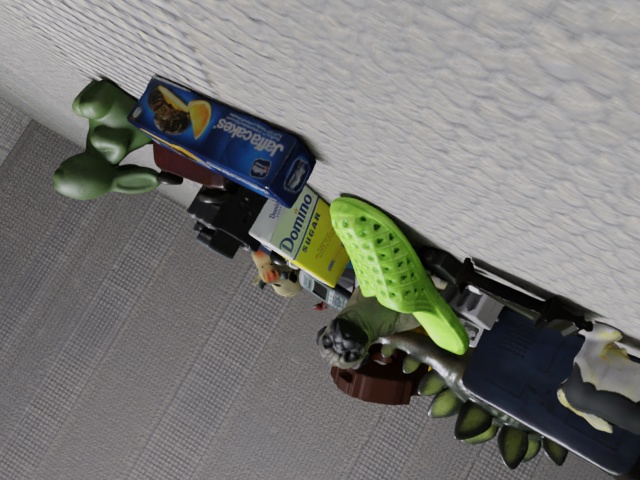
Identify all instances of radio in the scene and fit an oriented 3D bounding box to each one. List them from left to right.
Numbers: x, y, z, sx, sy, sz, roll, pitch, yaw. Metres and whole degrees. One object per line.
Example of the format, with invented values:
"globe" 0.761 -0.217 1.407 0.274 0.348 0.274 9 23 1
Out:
"radio" 0.302 0.184 0.666 0.230 0.131 0.073 22 169 47

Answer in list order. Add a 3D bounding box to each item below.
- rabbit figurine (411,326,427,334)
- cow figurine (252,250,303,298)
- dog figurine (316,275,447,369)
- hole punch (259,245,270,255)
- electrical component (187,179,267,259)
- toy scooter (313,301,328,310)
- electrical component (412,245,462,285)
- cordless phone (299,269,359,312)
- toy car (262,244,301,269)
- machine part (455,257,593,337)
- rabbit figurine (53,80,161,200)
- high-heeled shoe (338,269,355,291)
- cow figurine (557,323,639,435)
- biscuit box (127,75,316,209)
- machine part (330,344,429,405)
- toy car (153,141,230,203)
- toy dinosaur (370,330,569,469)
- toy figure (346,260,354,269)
"rabbit figurine" 0.203 0.181 1.068 0.162 0.122 0.173 -15 -115 -46
"cow figurine" -0.088 0.061 1.105 0.194 0.085 0.127 59 -169 -57
"dog figurine" 0.103 0.121 0.799 0.172 0.190 0.121 29 174 -6
"hole punch" -0.066 -0.013 0.980 0.142 0.092 0.116 34 169 -7
"electrical component" -0.120 -0.043 0.771 0.058 0.134 0.114 25 174 38
"toy scooter" 0.058 0.120 1.232 0.184 0.135 0.075 29 172 -6
"electrical component" 0.148 0.031 0.648 0.063 0.021 0.094 36 171 -35
"cordless phone" 0.046 0.073 0.942 0.184 0.089 0.146 28 138 20
"toy car" -0.083 -0.028 0.863 0.056 0.073 0.202 -12 -141 -44
"machine part" 0.212 0.065 0.574 0.139 0.039 0.084 26 178 16
"rabbit figurine" -0.323 -0.131 0.811 0.121 0.170 0.159 23 170 47
"high-heeled shoe" 0.076 0.085 1.067 0.145 0.086 0.249 40 160 -32
"cow figurine" 0.330 0.161 0.526 0.168 0.098 0.068 26 166 30
"biscuit box" -0.104 -0.103 0.558 0.203 0.059 0.062 27 173 25
"machine part" 0.103 0.210 0.932 0.179 0.056 0.179 7 -156 -3
"toy car" -0.167 -0.106 0.709 0.053 0.089 0.202 -8 -161 -39
"toy dinosaur" 0.262 0.216 0.807 0.472 0.198 0.105 26 169 15
"toy figure" -0.001 -0.005 0.881 0.155 0.064 0.058 25 -163 10
